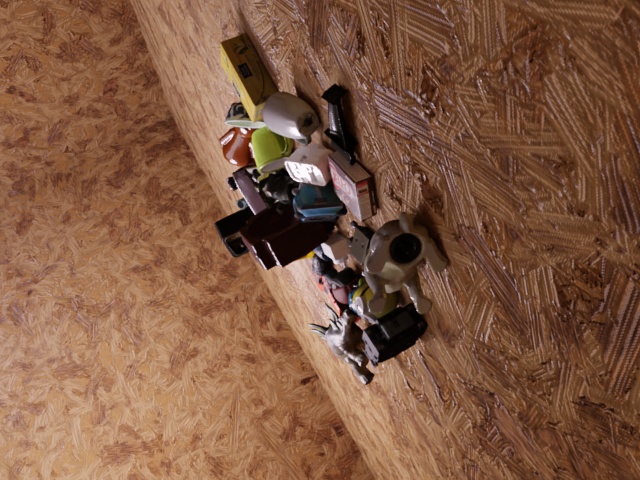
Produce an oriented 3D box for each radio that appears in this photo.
[{"bbox_3d":[-0.188,-0.044,1.615,0.073,0.230,0.131,60,171,31],"label":"radio"}]

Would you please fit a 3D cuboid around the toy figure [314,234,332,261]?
[{"bbox_3d":[-0.003,-0.002,1.362,0.155,0.058,0.064,-127,21,-53],"label":"toy figure"}]

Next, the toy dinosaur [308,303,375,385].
[{"bbox_3d":[0.075,0.259,1.357,0.199,0.105,0.470,38,162,25],"label":"toy dinosaur"}]

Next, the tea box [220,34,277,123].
[{"bbox_3d":[-0.161,-0.367,1.227,0.169,0.068,0.098,60,166,7],"label":"tea box"}]

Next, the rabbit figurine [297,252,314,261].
[{"bbox_3d":[-0.084,-0.027,1.478,0.173,0.162,0.122,113,144,-50],"label":"rabbit figurine"}]

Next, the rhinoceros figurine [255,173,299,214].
[{"bbox_3d":[-0.075,-0.121,1.280,0.190,0.112,0.073,13,138,56],"label":"rhinoceros figurine"}]

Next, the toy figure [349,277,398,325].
[{"bbox_3d":[0.108,0.124,1.134,0.082,0.089,0.180,33,178,-3],"label":"toy figure"}]

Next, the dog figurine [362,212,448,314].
[{"bbox_3d":[0.116,0.014,0.880,0.191,0.121,0.172,-105,28,-66],"label":"dog figurine"}]

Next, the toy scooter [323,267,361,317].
[{"bbox_3d":[0.070,0.134,1.311,0.135,0.075,0.184,61,169,-4],"label":"toy scooter"}]

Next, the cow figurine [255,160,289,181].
[{"bbox_3d":[-0.108,-0.159,1.405,0.068,0.098,0.167,-57,-47,-58],"label":"cow figurine"}]

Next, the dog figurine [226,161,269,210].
[{"bbox_3d":[-0.182,-0.189,1.603,0.108,0.192,0.219,62,-158,-17],"label":"dog figurine"}]

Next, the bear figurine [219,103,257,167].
[{"bbox_3d":[-0.203,-0.299,1.470,0.132,0.120,0.195,-72,6,-46],"label":"bear figurine"}]

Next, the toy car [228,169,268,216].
[{"bbox_3d":[-0.175,-0.117,1.475,0.053,0.089,0.201,-83,-29,-48],"label":"toy car"}]

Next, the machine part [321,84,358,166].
[{"bbox_3d":[0.031,-0.193,0.897,0.138,0.039,0.084,78,166,-52],"label":"machine part"}]

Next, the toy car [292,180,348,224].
[{"bbox_3d":[-0.002,-0.091,1.120,0.161,0.109,0.103,97,170,-87],"label":"toy car"}]

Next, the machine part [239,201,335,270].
[{"bbox_3d":[-0.080,-0.024,1.291,0.087,0.201,0.201,65,167,-25],"label":"machine part"}]

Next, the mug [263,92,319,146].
[{"bbox_3d":[-0.048,-0.228,1.050,0.107,0.081,0.109,35,155,49],"label":"mug"}]

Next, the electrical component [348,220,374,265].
[{"bbox_3d":[0.092,0.014,1.066,0.102,0.045,0.078,41,127,52],"label":"electrical component"}]

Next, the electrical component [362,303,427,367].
[{"bbox_3d":[0.142,0.182,1.037,0.058,0.115,0.134,54,166,24],"label":"electrical component"}]
